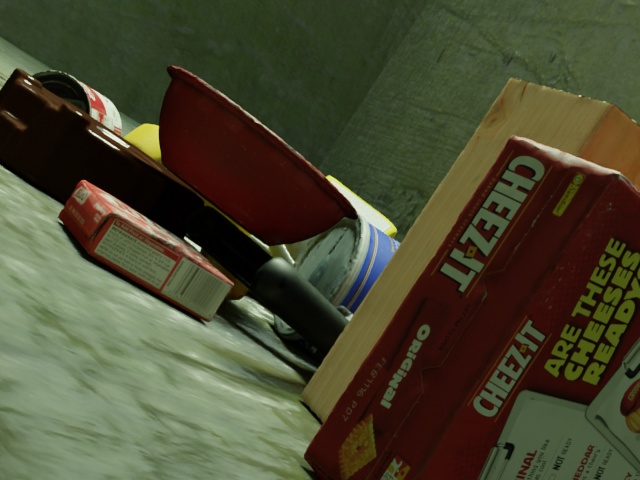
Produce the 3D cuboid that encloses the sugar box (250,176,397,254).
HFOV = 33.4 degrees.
[{"bbox_3d":[-0.007,0.001,0.999,0.093,0.048,0.175,38,34,14],"label":"sugar box"}]

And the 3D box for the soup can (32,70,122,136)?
[{"bbox_3d":[-0.215,-0.103,0.918,0.068,0.068,0.102,34,1,5],"label":"soup can"}]

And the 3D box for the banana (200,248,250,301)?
[{"bbox_3d":[-0.059,0.023,0.812,0.070,0.037,0.197,34,1,12],"label":"banana"}]

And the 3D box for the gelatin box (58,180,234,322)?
[{"bbox_3d":[-0.101,0.005,0.618,0.089,0.030,0.073,34,0,-30],"label":"gelatin box"}]

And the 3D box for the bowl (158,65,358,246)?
[{"bbox_3d":[-0.053,-0.045,0.713,0.162,0.055,0.162,38,-3,2],"label":"bowl"}]

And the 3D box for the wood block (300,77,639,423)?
[{"bbox_3d":[0.094,0.032,0.553,0.090,0.206,0.091,33,1,-28],"label":"wood block"}]

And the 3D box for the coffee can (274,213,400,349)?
[{"bbox_3d":[0.052,0.059,0.776,0.140,0.103,0.103,33,2,-20],"label":"coffee can"}]

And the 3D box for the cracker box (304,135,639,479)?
[{"bbox_3d":[0.120,0.077,0.477,0.213,0.164,0.072,33,0,-37],"label":"cracker box"}]

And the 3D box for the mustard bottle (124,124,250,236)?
[{"bbox_3d":[-0.095,-0.044,0.885,0.192,0.058,0.096,16,-41,54],"label":"mustard bottle"}]

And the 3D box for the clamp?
[{"bbox_3d":[0.004,0.056,0.660,0.209,0.036,0.165,43,-4,-30],"label":"clamp"}]
